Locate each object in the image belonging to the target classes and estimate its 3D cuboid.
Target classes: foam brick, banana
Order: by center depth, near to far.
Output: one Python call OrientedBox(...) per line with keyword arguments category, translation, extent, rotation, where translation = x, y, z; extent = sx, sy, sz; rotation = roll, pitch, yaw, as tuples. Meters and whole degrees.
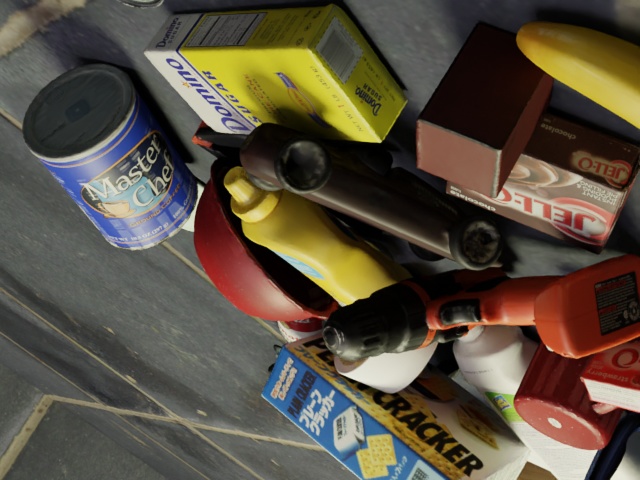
OrientedBox(category="banana", translation=(0.193, -0.058, 0.573), extent=(0.197, 0.037, 0.070), rotation=(37, 156, -14))
OrientedBox(category="foam brick", translation=(0.095, -0.075, 0.611), extent=(0.051, 0.078, 0.053), rotation=(24, 155, 18))

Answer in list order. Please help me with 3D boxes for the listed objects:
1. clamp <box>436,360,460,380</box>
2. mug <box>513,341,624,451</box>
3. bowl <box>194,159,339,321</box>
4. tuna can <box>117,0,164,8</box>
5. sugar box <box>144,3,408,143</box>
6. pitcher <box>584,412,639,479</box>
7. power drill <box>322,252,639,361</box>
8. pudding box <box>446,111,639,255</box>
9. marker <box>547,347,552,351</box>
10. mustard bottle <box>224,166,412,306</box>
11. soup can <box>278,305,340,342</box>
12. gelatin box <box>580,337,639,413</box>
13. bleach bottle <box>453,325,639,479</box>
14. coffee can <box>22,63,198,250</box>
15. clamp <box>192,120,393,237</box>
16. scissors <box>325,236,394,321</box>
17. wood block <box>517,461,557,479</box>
OrientedBox(category="clamp", translation=(0.108, 0.185, 1.160), extent=(0.210, 0.036, 0.164), rotation=(18, 125, 58))
OrientedBox(category="mug", translation=(0.214, 0.114, 0.853), extent=(0.093, 0.081, 0.117), rotation=(38, 157, -17))
OrientedBox(category="bowl", translation=(-0.055, 0.011, 0.889), extent=(0.162, 0.055, 0.162), rotation=(47, -161, -21))
OrientedBox(category="tuna can", translation=(-0.130, -0.195, 0.701), extent=(0.086, 0.033, 0.086), rotation=(27, 158, 12))
OrientedBox(category="sugar box", translation=(-0.035, -0.114, 0.738), extent=(0.177, 0.048, 0.093), rotation=(6, 147, 45))
OrientedBox(category="pitcher", translation=(0.287, 0.268, 0.870), extent=(0.145, 0.242, 0.149), rotation=(44, 162, -33))
OrientedBox(category="power drill", translation=(0.119, 0.049, 0.754), extent=(0.188, 0.184, 0.057), rotation=(-3, 99, 50))
OrientedBox(category="pudding box", translation=(0.138, -0.042, 0.673), extent=(0.113, 0.039, 0.090), rotation=(26, 159, 16))
OrientedBox(category="marker", translation=(0.219, 0.061, 0.772), extent=(0.121, 0.020, 0.020), rotation=(-17, 131, 39))
OrientedBox(category="mustard bottle", translation=(-0.005, 0.001, 0.828), extent=(0.191, 0.058, 0.096), rotation=(38, 180, -38))
OrientedBox(category="soup can", translation=(-0.012, 0.060, 1.048), extent=(0.068, 0.068, 0.102), rotation=(25, 158, 15))
OrientedBox(category="gelatin box", translation=(0.245, 0.090, 0.766), extent=(0.089, 0.073, 0.030), rotation=(9, 138, 44))
OrientedBox(category="bleach bottle", translation=(0.207, 0.145, 0.953), extent=(0.250, 0.068, 0.103), rotation=(45, 142, -22))
OrientedBox(category="coffee can", translation=(-0.181, -0.071, 0.940), extent=(0.103, 0.102, 0.140), rotation=(18, 155, 30))
OrientedBox(category="clamp", translation=(-0.018, -0.064, 0.833), extent=(0.171, 0.039, 0.120), rotation=(23, 151, 1))
OrientedBox(category="scissors", translation=(-0.015, 0.030, 0.977), extent=(0.202, 0.096, 0.016), rotation=(6, 180, 42))
OrientedBox(category="wood block", translation=(0.252, 0.267, 1.118), extent=(0.207, 0.090, 0.090), rotation=(2, 145, 50))
